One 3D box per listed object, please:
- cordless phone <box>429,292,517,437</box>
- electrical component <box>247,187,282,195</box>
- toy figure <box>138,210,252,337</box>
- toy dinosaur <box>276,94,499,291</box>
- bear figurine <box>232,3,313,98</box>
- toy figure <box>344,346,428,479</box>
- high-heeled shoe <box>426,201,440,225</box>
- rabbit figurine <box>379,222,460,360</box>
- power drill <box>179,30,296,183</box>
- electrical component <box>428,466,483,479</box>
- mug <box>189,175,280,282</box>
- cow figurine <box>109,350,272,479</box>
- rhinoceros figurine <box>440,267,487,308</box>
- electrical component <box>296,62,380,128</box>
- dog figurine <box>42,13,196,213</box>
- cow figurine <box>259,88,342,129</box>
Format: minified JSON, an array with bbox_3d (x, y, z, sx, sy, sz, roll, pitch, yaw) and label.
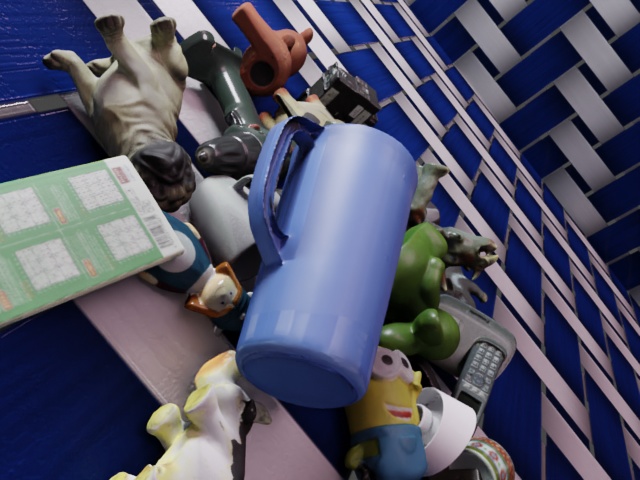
[{"bbox_3d":[0.184,0.183,0.767,0.147,0.088,0.184,31,63,0],"label":"cordless phone"},{"bbox_3d":[-0.055,-0.057,0.702,0.094,0.063,0.021,-5,106,-63],"label":"electrical component"},{"bbox_3d":[-0.122,0.034,0.515,0.154,0.064,0.058,43,8,-9],"label":"toy figure"},{"bbox_3d":[0.076,-0.048,0.787,0.404,0.192,0.131,19,1,-26],"label":"toy dinosaur"},{"bbox_3d":[-0.085,-0.305,0.856,0.132,0.120,0.196,38,31,-18],"label":"bear figurine"},{"bbox_3d":[0.065,0.201,0.581,0.082,0.089,0.180,37,40,-51],"label":"toy figure"},{"bbox_3d":[0.133,-0.031,0.952,0.249,0.086,0.145,-25,111,-42],"label":"high-heeled shoe"},{"bbox_3d":[0.130,0.083,0.691,0.170,0.121,0.159,57,22,-6],"label":"rabbit figurine"},{"bbox_3d":[-0.114,-0.165,0.693,0.207,0.086,0.232,56,23,15],"label":"power drill"},{"bbox_3d":[0.150,0.293,0.618,0.102,0.078,0.045,-73,145,-48],"label":"electrical component"},{"bbox_3d":[-0.091,-0.026,0.581,0.081,0.109,0.107,-18,60,-48],"label":"mug"},{"bbox_3d":[-0.086,0.165,0.419,0.098,0.068,0.167,52,33,-13],"label":"cow figurine"},{"bbox_3d":[0.228,0.088,0.926,0.112,0.073,0.190,35,35,-31],"label":"rhinoceros figurine"},{"bbox_3d":[0.038,-0.232,0.952,0.134,0.115,0.058,29,42,-35],"label":"electrical component"},{"bbox_3d":[-0.177,-0.125,0.583,0.172,0.121,0.190,-36,103,-56],"label":"dog figurine"},{"bbox_3d":[0.001,-0.169,0.868,0.127,0.085,0.195,54,27,14],"label":"cow figurine"}]
